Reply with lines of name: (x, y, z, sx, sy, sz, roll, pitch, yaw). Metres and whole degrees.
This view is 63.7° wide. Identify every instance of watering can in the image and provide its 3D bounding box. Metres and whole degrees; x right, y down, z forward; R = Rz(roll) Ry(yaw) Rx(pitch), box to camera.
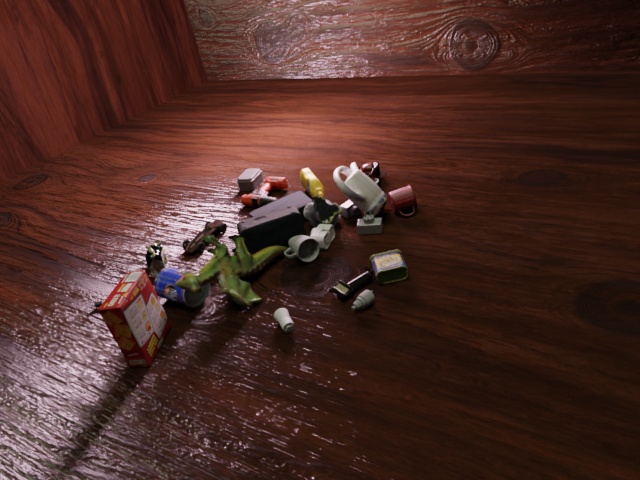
watering can: (0.155, -0.195, 1.890, 0.102, 0.224, 0.352, -47, 0, 23)

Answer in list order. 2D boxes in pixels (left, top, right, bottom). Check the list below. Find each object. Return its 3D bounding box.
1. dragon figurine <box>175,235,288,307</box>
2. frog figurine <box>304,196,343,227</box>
dragon figurine: (-0.247, 0.107, 1.610, 0.410, 0.248, 0.119, 2, -37, -30)
frog figurine: (0.006, -0.095, 1.884, 0.137, 0.123, 0.158, 4, -6, -11)
